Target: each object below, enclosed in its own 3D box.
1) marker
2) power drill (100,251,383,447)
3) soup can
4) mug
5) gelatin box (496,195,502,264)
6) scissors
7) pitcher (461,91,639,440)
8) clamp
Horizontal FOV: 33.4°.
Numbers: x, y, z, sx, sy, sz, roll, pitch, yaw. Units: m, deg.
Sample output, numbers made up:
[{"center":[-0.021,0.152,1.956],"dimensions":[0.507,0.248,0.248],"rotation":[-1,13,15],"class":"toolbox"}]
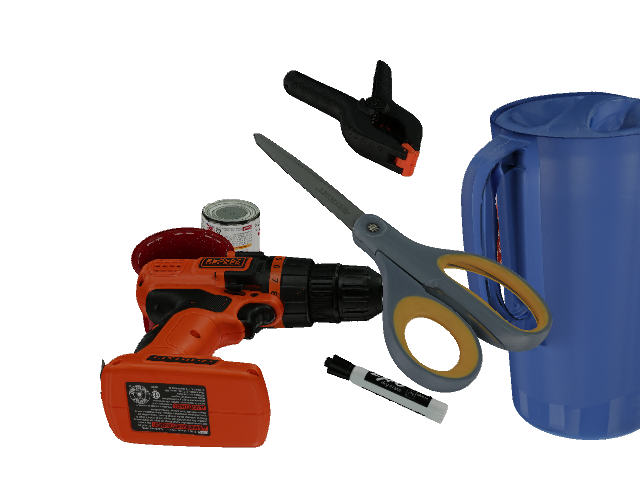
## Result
[{"center":[0.059,0.135,0.983],"dimensions":[0.121,0.020,0.020],"rotation":[23,7,17],"class":"marker"},{"center":[-0.052,0.065,0.710],"dimensions":[0.184,0.057,0.187],"rotation":[-1,22,10],"class":"power drill"},{"center":[-0.104,0.011,1.233],"dimensions":[0.068,0.102,0.068],"rotation":[2,25,-1],"class":"soup can"},{"center":[-0.118,0.052,0.968],"dimensions":[0.093,0.081,0.117],"rotation":[-16,37,-24],"class":"mug"},{"center":[0.214,0.001,1.122],"dimensions":[0.030,0.089,0.073],"rotation":[-14,30,-16],"class":"gelatin box"},{"center":[0.024,0.012,0.568],"dimensions":[0.202,0.016,0.096],"rotation":[28,52,16],"class":"scissors"},{"center":[0.184,0.020,0.777],"dimensions":[0.149,0.243,0.145],"rotation":[0,20,13],"class":"pitcher"},{"center":[0.038,-0.124,1.045],"dimensions":[0.120,0.039,0.171],"rotation":[-10,42,-15],"class":"clamp"}]
